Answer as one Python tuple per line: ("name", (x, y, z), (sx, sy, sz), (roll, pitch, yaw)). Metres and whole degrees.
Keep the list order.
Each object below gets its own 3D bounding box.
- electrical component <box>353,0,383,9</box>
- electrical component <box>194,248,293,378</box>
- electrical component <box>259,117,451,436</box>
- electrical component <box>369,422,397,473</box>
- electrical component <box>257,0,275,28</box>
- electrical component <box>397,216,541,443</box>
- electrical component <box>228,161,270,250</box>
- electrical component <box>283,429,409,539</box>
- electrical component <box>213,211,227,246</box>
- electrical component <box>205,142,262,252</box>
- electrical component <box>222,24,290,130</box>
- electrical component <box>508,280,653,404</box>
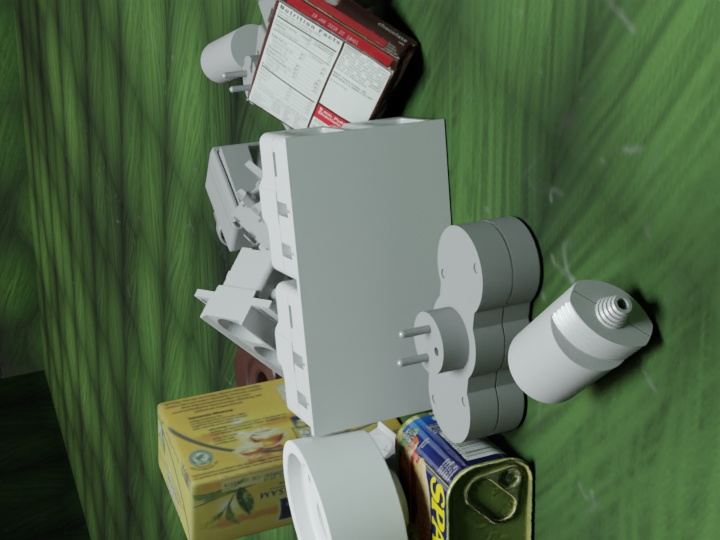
("electrical component", (-0.006, -0.208, 0.708), (0.040, 0.040, 0.078), (127, 129, -61))
("electrical component", (-0.049, 0.039, 0.780), (0.079, 0.121, 0.063), (7, 64, 43))
("electrical component", (0.000, 0.000, 0.696), (0.060, 0.105, 0.186), (-157, 60, -64))
("electrical component", (0.017, 0.151, 0.772), (0.042, 0.081, 0.063), (31, 150, 62))
("electrical component", (-0.038, -0.192, 0.780), (0.055, 0.050, 0.089), (123, 132, -60))
("electrical component", (0.055, 0.039, 0.620), (0.052, 0.074, 0.138), (-133, 39, -54))
("electrical component", (-0.054, -0.034, 0.852), (0.078, 0.063, 0.121), (45, 177, -32))
("electrical component", (-0.004, 0.153, 0.683), (0.108, 0.060, 0.108), (167, 90, -74))
("electrical component", (-0.126, -0.050, 1.070), (0.046, 0.040, 0.040), (-118, 28, -50))
("electrical component", (-0.098, -0.074, 0.959), (0.061, 0.062, 0.096), (109, 144, -50))
("electrical component", (-0.068, -0.149, 0.837), (0.047, 0.076, 0.083), (102, 149, -43))
("electrical component", (0.109, 0.032, 0.527), (0.081, 0.043, 0.043), (124, 132, -59))
